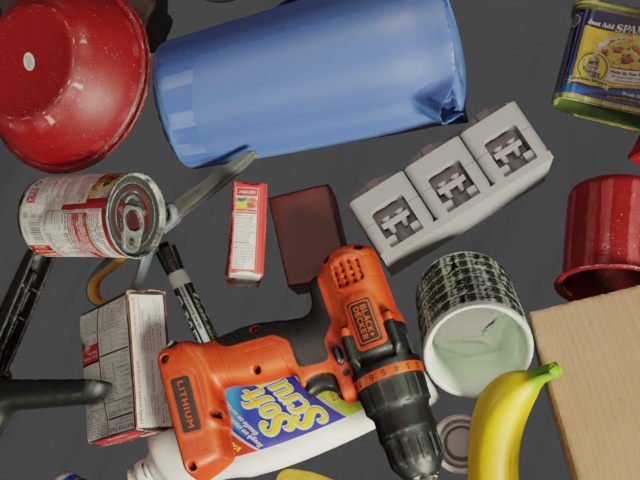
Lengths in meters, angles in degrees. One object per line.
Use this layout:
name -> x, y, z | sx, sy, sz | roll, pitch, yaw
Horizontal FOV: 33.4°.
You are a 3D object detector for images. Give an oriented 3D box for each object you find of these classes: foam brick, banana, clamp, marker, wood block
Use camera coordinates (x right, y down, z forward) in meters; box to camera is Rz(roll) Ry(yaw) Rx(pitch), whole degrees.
foam brick -> -0.006, 0.001, 0.875 | 0.051, 0.053, 0.078 | -14, 78, 5
banana -> 0.134, 0.177, 0.770 | 0.037, 0.070, 0.198 | -4, 102, -27
clamp -> -0.264, 0.123, 0.875 | 0.210, 0.036, 0.165 | -46, 53, 7
marker -> -0.108, 0.056, 0.897 | 0.020, 0.020, 0.121 | -27, 78, 2
wood block -> 0.220, 0.148, 0.760 | 0.091, 0.090, 0.206 | -15, 54, 7

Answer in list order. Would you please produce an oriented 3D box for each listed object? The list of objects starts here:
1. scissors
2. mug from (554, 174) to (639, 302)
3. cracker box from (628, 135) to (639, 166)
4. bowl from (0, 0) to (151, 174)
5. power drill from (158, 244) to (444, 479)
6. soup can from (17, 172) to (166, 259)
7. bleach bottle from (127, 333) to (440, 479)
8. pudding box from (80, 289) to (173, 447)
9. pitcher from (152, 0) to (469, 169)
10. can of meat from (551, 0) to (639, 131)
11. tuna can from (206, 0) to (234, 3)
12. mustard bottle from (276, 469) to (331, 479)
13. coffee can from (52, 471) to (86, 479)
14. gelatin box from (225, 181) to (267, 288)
scissors -> -0.140, -0.029, 0.884 | 0.202, 0.016, 0.096 | -49, 66, 19
mug -> 0.240, 0.006, 0.826 | 0.117, 0.093, 0.081 | 21, 64, -25
cracker box -> 0.355, -0.113, 0.802 | 0.164, 0.072, 0.213 | 32, 77, -6
bowl -> -0.217, -0.136, 0.850 | 0.162, 0.055, 0.162 | -2, 84, 24
power drill -> -0.015, 0.114, 0.790 | 0.188, 0.057, 0.184 | -21, 67, 7
soup can -> -0.185, -0.019, 0.860 | 0.102, 0.068, 0.068 | 0, 80, 33
bleach bottle -> -0.037, 0.143, 0.852 | 0.251, 0.068, 0.102 | -30, 76, 4
pudding box -> -0.156, 0.104, 0.857 | 0.090, 0.039, 0.113 | -23, 70, 49
pitcher -> -0.007, -0.142, 0.870 | 0.243, 0.149, 0.145 | -12, 96, 9
can of meat -> 0.244, -0.139, 0.862 | 0.102, 0.057, 0.084 | 14, 84, 10
tuna can -> -0.088, -0.253, 0.937 | 0.086, 0.033, 0.086 | -1, 81, 7
mustard bottle -> 0.052, 0.239, 0.818 | 0.192, 0.058, 0.096 | 9, 49, 8
coffee can -> -0.156, 0.253, 0.829 | 0.140, 0.103, 0.103 | 20, 84, 10
gelatin box -> -0.060, -0.003, 0.864 | 0.030, 0.089, 0.073 | 4, 81, -5
